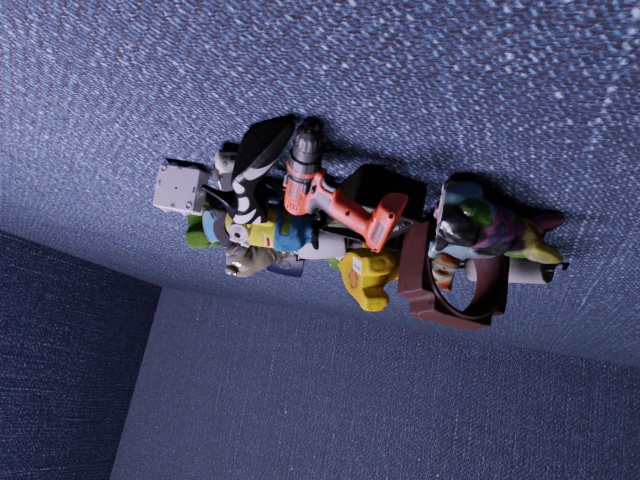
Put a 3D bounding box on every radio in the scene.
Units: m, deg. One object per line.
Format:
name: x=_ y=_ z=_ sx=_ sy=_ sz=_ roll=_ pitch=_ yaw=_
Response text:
radio: x=0.090 y=-0.054 z=0.972 sx=0.131 sy=0.073 sz=0.229 roll=16 pitch=167 yaw=-13

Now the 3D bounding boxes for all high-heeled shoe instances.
high-heeled shoe: x=-0.081 y=-0.094 z=0.853 sx=0.145 sy=0.086 sz=0.249 roll=25 pitch=144 yaw=-35

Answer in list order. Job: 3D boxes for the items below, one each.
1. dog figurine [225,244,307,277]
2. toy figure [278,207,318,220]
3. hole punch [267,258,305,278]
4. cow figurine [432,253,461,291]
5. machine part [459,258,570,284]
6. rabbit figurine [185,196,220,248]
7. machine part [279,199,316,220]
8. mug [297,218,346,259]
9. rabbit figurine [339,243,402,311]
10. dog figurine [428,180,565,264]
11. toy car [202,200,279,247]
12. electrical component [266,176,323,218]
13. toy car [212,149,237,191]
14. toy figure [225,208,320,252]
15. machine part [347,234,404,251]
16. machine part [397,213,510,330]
dog figurine: x=-0.121 y=0.037 z=1.330 sx=0.191 sy=0.172 sz=0.121 roll=9 pitch=145 yaw=20
toy figure: x=-0.059 y=-0.046 z=1.155 sx=0.155 sy=0.058 sz=0.064 roll=-9 pitch=133 yaw=39
hole punch: x=-0.094 y=0.047 z=1.526 sx=0.142 sy=0.092 sz=0.115 roll=15 pitch=163 yaw=2
cow figurine: x=0.264 y=0.042 z=1.164 sx=0.086 sy=0.127 sz=0.195 roll=12 pitch=-179 yaw=3
machine part: x=0.399 y=0.052 z=1.137 sx=0.243 sy=0.079 sz=0.079 roll=-3 pitch=160 yaw=43
rabbit figurine: x=-0.207 y=-0.036 z=1.231 sx=0.170 sy=0.121 sz=0.159 roll=-5 pitch=168 yaw=6
machine part: x=-0.043 y=-0.044 z=1.082 sx=0.084 sy=0.039 sz=0.138 roll=17 pitch=131 yaw=6
mug: x=-0.002 y=-0.004 z=1.194 sx=0.107 sy=0.081 sz=0.109 roll=-13 pitch=131 yaw=-5
rabbit figurine: x=0.136 y=0.063 z=1.102 sx=0.173 sy=0.121 sz=0.162 roll=-10 pitch=-168 yaw=-20
dog figurine: x=0.295 y=-0.021 z=0.876 sx=0.219 sy=0.108 sz=0.191 roll=6 pitch=163 yaw=5
toy car: x=-0.162 y=-0.056 z=1.122 sx=0.162 sy=0.103 sz=0.109 roll=-5 pitch=136 yaw=-4
electrical component: x=-0.036 y=-0.092 z=0.968 sx=0.119 sy=0.048 sz=0.075 roll=30 pitch=164 yaw=0
toy car: x=-0.153 y=-0.113 z=0.984 sx=0.073 sy=0.056 sz=0.201 roll=6 pitch=168 yaw=-5
toy figure: x=-0.089 y=-0.023 z=1.019 sx=0.180 sy=0.089 sz=0.082 roll=4 pitch=123 yaw=-1
machine part: x=0.146 y=0.015 z=1.249 sx=0.179 sy=0.056 sz=0.179 roll=12 pitch=165 yaw=3
machine part: x=0.255 y=0.057 z=1.009 sx=0.201 sy=0.201 sz=0.087 roll=18 pitch=163 yaw=-21
